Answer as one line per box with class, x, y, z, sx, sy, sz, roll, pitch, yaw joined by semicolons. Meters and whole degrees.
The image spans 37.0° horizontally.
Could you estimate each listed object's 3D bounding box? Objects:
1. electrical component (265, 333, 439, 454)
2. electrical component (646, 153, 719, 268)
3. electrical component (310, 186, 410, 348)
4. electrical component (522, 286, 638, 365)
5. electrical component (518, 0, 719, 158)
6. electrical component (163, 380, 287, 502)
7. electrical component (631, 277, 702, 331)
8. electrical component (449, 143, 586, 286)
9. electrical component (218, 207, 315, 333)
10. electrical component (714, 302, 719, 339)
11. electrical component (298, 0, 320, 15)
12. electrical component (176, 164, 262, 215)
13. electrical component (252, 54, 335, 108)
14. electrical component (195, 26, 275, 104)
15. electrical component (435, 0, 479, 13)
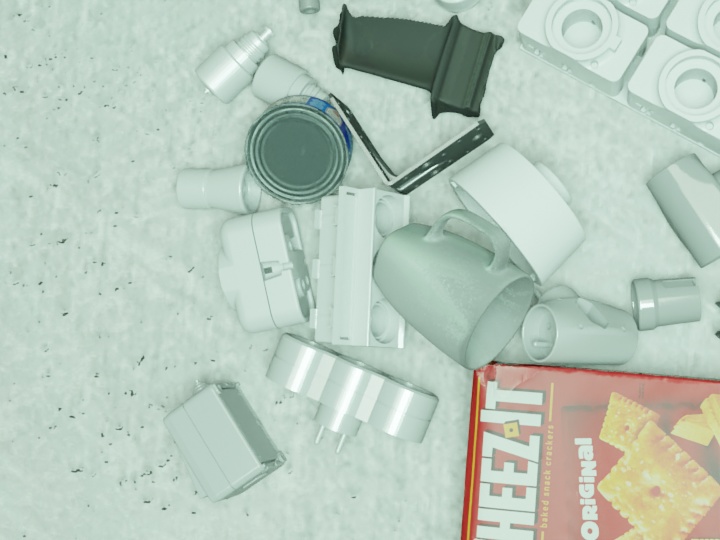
electrical component;-0.013;0.109;0.860;0.138;0.052;0.073;22;90;14
electrical component;0.272;-0.054;0.814;0.079;0.043;0.077;-32;79;8
electrical component;0.000;0.000;0.858;0.063;0.079;0.121;-2;83;42
electrical component;0.159;0.039;0.822;0.079;0.077;0.043;59;136;48
electrical component;0.228;-0.180;0.827;0.186;0.060;0.105;32;92;14
electrical component;-0.116;0.135;0.876;0.061;0.062;0.096;-35;78;8
electrical component;0.233;0.024;0.818;0.046;0.040;0.040;-6;83;7
electrical component;0.125;-0.048;0.817;0.060;0.108;0.108;-41;77;0
electrical component;-0.078;0.001;0.879;0.059;0.054;0.095;-12;91;12
electrical component;0.306;0.030;0.799;0.064;0.042;0.081;45;96;12
electrical component;-0.045;-0.248;0.906;0.043;0.043;0.062;-7;84;12
electrical component;-0.121;-0.068;0.909;0.065;0.044;0.044;2;85;18
electrical component;-0.054;-0.149;0.900;0.078;0.040;0.040;30;92;14
electrical component;-0.104;-0.176;0.915;0.078;0.040;0.040;-43;77;6
electrical component;0.076;-0.235;0.867;0.043;0.062;0.043;-1;84;13
